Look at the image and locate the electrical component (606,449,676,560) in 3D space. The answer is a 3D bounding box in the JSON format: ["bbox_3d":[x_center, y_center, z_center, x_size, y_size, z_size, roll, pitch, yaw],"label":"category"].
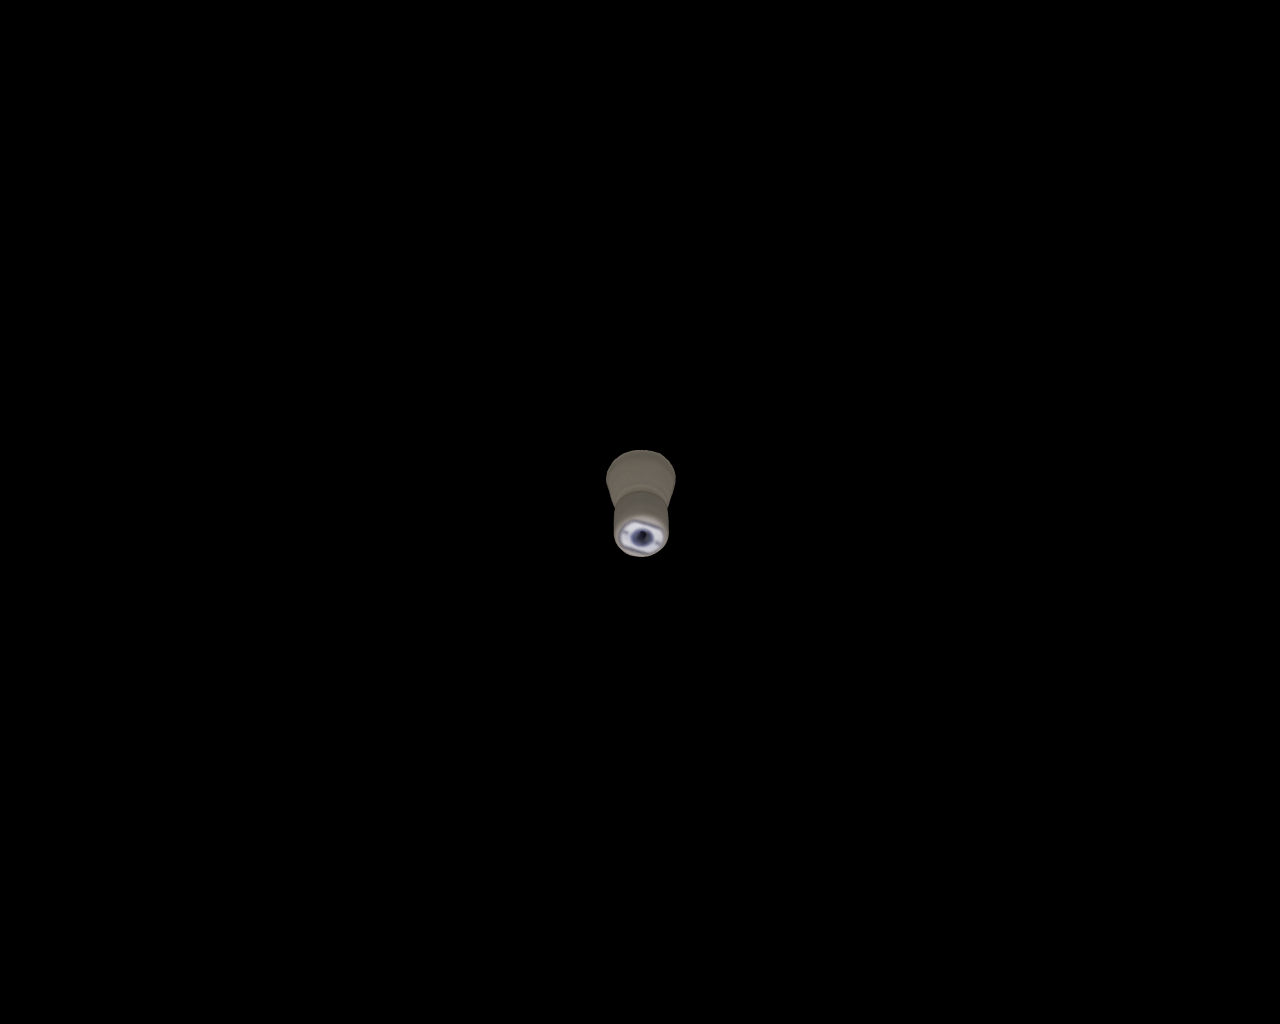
[{"bbox_3d":[0.001,-0.003,0.650,0.044,0.044,0.065,0,37,0],"label":"electrical component"}]
